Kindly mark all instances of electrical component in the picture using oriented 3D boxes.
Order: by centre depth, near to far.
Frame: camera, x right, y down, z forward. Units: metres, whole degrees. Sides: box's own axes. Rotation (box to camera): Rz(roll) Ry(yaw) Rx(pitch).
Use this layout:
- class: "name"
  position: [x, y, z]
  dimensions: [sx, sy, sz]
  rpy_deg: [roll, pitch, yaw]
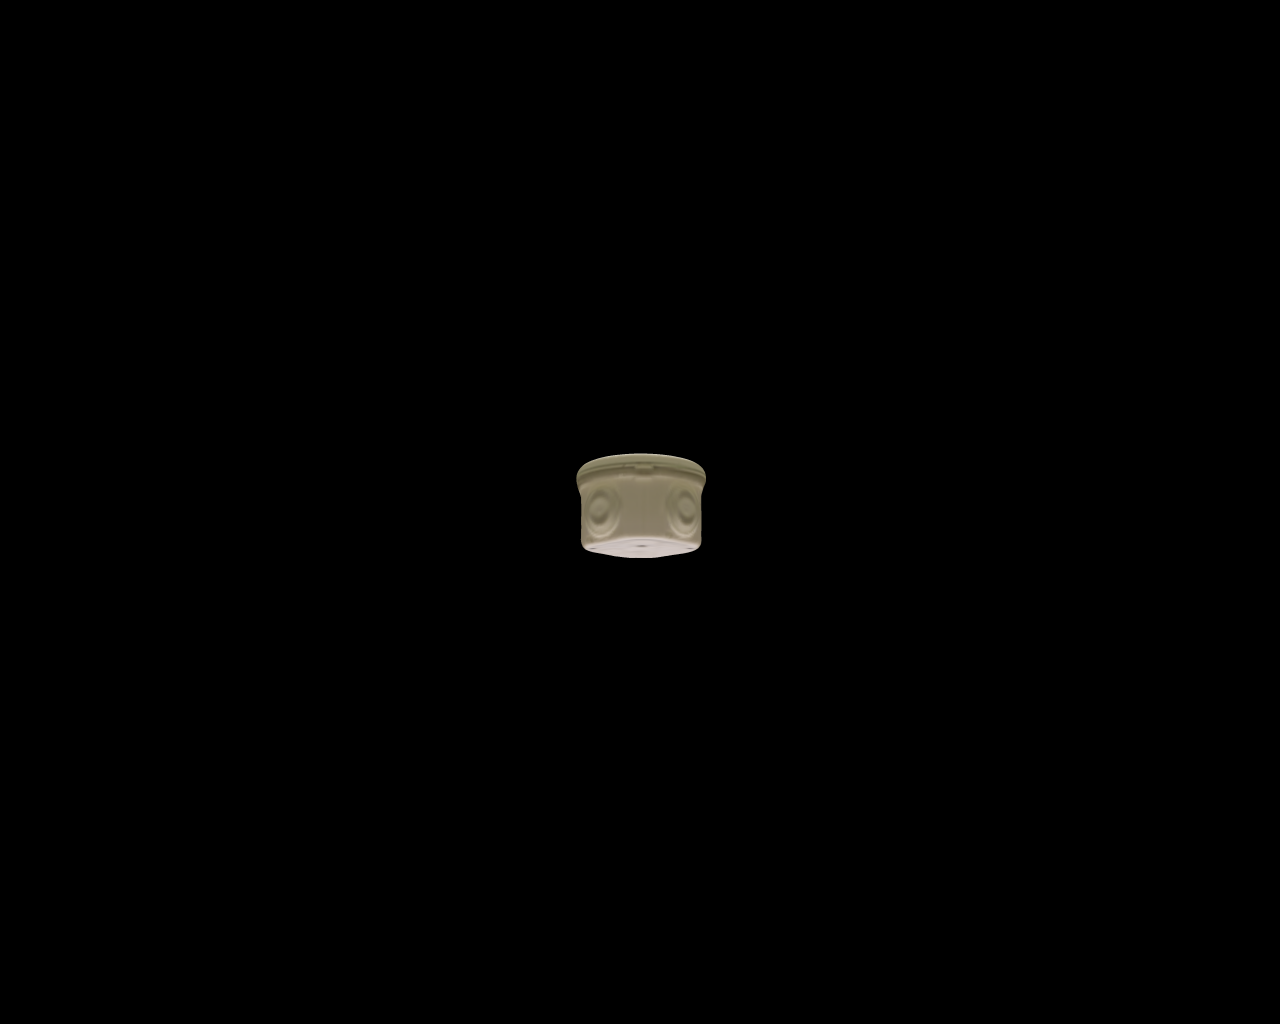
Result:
- class: "electrical component"
  position: [0.001, -0.003, 0.650]
  dimensions: [0.080, 0.051, 0.080]
  rpy_deg: [0, -12, 0]
